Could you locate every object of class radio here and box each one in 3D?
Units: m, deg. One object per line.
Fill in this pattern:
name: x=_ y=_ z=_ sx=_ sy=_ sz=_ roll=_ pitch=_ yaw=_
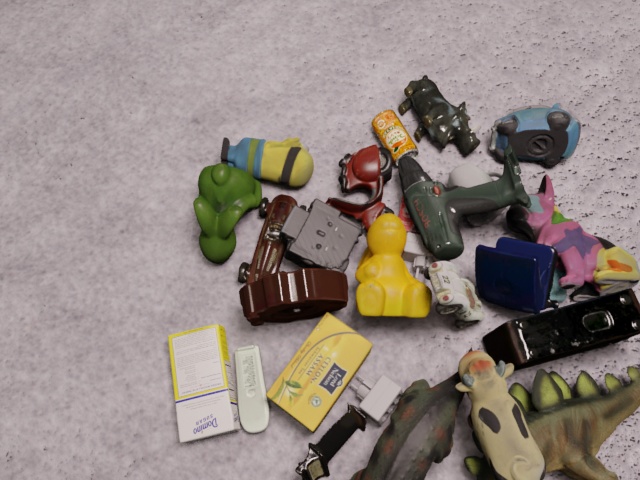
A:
radio: x=0.395 y=0.150 z=0.868 sx=0.230 sy=0.131 sz=0.073 roll=-15 pitch=70 yaw=-5

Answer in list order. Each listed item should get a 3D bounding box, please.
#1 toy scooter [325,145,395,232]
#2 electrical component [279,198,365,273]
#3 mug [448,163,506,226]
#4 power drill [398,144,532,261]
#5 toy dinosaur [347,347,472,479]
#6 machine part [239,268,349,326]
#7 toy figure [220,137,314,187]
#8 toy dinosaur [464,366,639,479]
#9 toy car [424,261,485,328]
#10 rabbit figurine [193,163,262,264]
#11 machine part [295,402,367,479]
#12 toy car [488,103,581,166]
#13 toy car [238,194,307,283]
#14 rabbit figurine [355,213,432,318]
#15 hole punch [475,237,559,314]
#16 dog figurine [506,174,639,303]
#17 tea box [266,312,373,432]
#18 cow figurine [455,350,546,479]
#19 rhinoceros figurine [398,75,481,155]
toy scooter: x=0.070 y=-0.095 z=1.013 sx=0.135 sy=0.075 sz=0.184 roll=0 pitch=72 yaw=3
electrical component: x=-0.002 y=-0.003 z=0.950 sx=0.134 sy=0.058 sz=0.115 roll=27 pitch=68 yaw=-4
mug: x=0.298 y=-0.097 z=1.004 sx=0.109 sy=0.080 sz=0.107 roll=-30 pitch=62 yaw=-5
power drill: x=0.245 y=-0.090 z=0.933 sx=0.207 sy=0.085 sz=0.232 roll=-18 pitch=56 yaw=18
toy dinosaur: x=0.133 y=0.305 z=0.781 sx=0.131 sy=0.192 sz=0.405 roll=28 pitch=72 yaw=10
machine part: x=-0.040 y=0.095 z=0.880 sx=0.179 sy=0.179 sz=0.056 roll=-9 pitch=72 yaw=-3
toy figure: x=-0.102 y=-0.149 z=1.035 sx=0.180 sy=0.082 sz=0.089 roll=5 pitch=83 yaw=-3
toy dinosaur: x=0.368 y=0.302 z=0.825 sx=0.471 sy=0.105 sz=0.199 roll=-21 pitch=65 yaw=-12
toy car: x=0.221 y=0.090 z=0.868 sx=0.056 sy=0.201 sz=0.073 roll=-24 pitch=61 yaw=19
rabbit figurine: x=-0.170 y=-0.042 z=0.968 sx=0.121 sy=0.159 sz=0.170 roll=7 pitch=83 yaw=-6
machine part: x=0.018 y=0.322 z=0.844 sx=0.039 sy=0.084 sz=0.139 roll=26 pitch=58 yaw=40
toy car: x=0.412 y=-0.212 z=1.045 sx=0.162 sy=0.109 sz=0.103 roll=1 pitch=44 yaw=14
toy car: x=-0.088 y=0.006 z=0.986 sx=0.089 sy=0.053 sz=0.202 roll=15 pitch=67 yaw=4
rabbit figurine: x=0.118 y=0.042 z=0.909 sx=0.122 sy=0.162 sz=0.173 roll=-2 pitch=89 yaw=2
hole punch: x=0.318 y=0.060 z=0.889 sx=0.142 sy=0.092 sz=0.115 roll=13 pitch=103 yaw=40
dog figurine: x=0.438 y=-0.007 z=0.950 sx=0.192 sy=0.108 sz=0.219 roll=-6 pitch=65 yaw=0
tea box: x=0.001 y=0.218 z=0.886 sx=0.098 sy=0.068 sz=0.169 roll=32 pitch=71 yaw=14
cow figurine: x=0.247 y=0.249 z=0.753 sx=0.085 sy=0.127 sz=0.195 roll=-18 pitch=60 yaw=1
rhinoceros figurine: x=0.241 y=-0.244 z=1.075 sx=0.112 sy=0.073 sz=0.190 roll=-26 pitch=67 yaw=-20
